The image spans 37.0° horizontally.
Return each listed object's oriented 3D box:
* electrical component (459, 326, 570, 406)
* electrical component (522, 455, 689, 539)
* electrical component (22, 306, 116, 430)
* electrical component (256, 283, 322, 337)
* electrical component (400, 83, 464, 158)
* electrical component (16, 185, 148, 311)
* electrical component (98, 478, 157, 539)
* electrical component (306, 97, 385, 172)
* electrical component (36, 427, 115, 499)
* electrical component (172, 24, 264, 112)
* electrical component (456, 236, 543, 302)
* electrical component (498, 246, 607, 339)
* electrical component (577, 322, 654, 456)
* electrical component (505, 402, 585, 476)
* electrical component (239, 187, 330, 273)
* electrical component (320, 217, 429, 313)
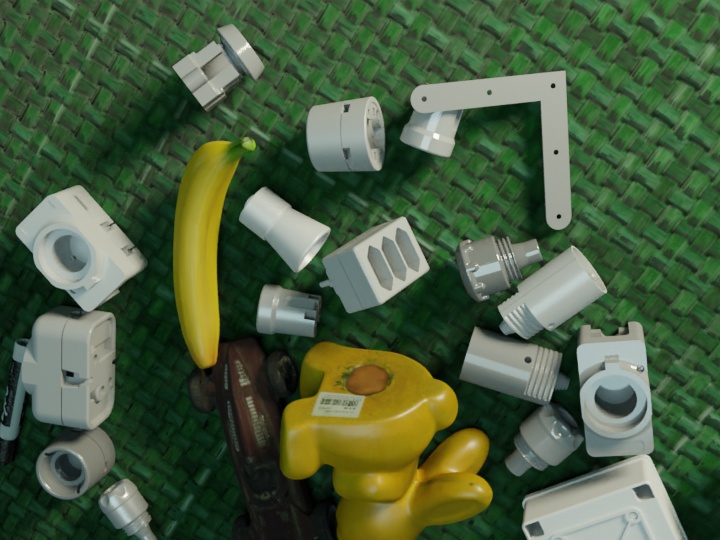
[{"bbox_3d":[0.122,0.076,0.831,0.081,0.043,0.043,17,107,8],"label":"electrical component"},{"bbox_3d":[0.197,0.216,0.844,0.109,0.056,0.108,-24,98,17],"label":"electrical component"},{"bbox_3d":[-0.244,0.081,0.905,0.059,0.053,0.095,8,106,10],"label":"electrical component"},{"bbox_3d":[-0.056,0.034,0.861,0.046,0.040,0.040,9,106,4],"label":"electrical component"},{"bbox_3d":[0.056,-0.111,0.799,0.040,0.040,0.046,21,102,6],"label":"electrical component"},{"bbox_3d":[-0.228,-0.017,0.875,0.050,0.055,0.089,-40,93,18],"label":"electrical component"},{"bbox_3d":[-0.199,0.215,0.940,0.035,0.035,0.061,-32,98,18],"label":"electrical component"},{"bbox_3d":[-0.011,-0.100,0.809,0.047,0.055,0.055,-3,104,17],"label":"electrical component"},{"bbox_3d":[-0.247,0.166,0.931,0.055,0.047,0.055,3,105,11],"label":"electrical component"},{"bbox_3d":[-0.107,-0.153,0.814,0.055,0.066,0.048,-38,94,-1],"label":"electrical component"},{"bbox_3d":[0.106,-0.006,0.814,0.062,0.048,0.048,-18,100,9],"label":"electrical component"},{"bbox_3d":[0.140,0.023,0.813,0.081,0.043,0.043,-37,94,18],"label":"electrical component"},{"bbox_3d":[0.193,0.091,0.813,0.050,0.055,0.089,-5,103,13],"label":"electrical component"},{"bbox_3d":[0.141,0.136,0.842,0.043,0.043,0.062,43,110,-1],"label":"electrical component"},{"bbox_3d":[-0.062,-0.034,0.844,0.065,0.044,0.044,38,109,6],"label":"electrical component"},{"bbox_3d":[0.000,0.000,0.831,0.077,0.066,0.047,-18,101,45],"label":"electrical component"}]
